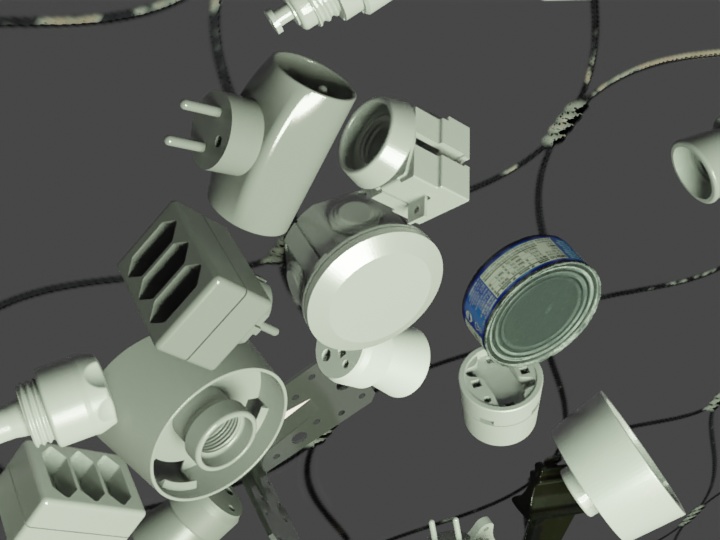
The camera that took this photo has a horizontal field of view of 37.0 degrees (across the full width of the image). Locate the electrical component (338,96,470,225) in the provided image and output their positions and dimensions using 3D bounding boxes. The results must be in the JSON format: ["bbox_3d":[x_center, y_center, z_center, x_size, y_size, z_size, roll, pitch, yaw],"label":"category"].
[{"bbox_3d":[0.023,-0.058,0.544,0.055,0.066,0.048,23,148,-35],"label":"electrical component"}]

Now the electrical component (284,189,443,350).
[{"bbox_3d":[0.000,0.000,0.583,0.080,0.051,0.080,-18,135,-19],"label":"electrical component"}]

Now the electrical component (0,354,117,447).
[{"bbox_3d":[-0.159,0.070,0.550,0.062,0.043,0.043,-19,136,-16],"label":"electrical component"}]

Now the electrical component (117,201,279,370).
[{"bbox_3d":[-0.070,0.014,0.539,0.047,0.065,0.077,-47,137,13],"label":"electrical component"}]

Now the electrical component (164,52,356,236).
[{"bbox_3d":[-0.052,-0.061,0.498,0.079,0.044,0.077,8,123,-38],"label":"electrical component"}]

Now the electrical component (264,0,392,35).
[{"bbox_3d":[-0.006,-0.129,0.470,0.078,0.040,0.040,-33,138,-2],"label":"electrical component"}]

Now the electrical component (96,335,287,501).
[{"bbox_3d":[-0.093,0.078,0.603,0.099,0.064,0.099,-28,138,-29],"label":"electrical component"}]

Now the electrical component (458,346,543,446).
[{"bbox_3d":[0.094,0.085,0.720,0.055,0.055,0.047,-23,140,-13],"label":"electrical component"}]

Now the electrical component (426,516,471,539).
[{"bbox_3d":[0.071,0.229,0.837,0.077,0.044,0.079,-9,101,11],"label":"electrical component"}]

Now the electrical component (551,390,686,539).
[{"bbox_3d":[0.186,0.151,0.804,0.060,0.108,0.108,-35,139,9],"label":"electrical component"}]

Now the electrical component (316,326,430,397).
[{"bbox_3d":[0.008,0.049,0.638,0.055,0.045,0.045,19,116,-42],"label":"electrical component"}]

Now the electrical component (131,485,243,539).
[{"bbox_3d":[-0.105,0.153,0.658,0.055,0.045,0.045,-43,138,8],"label":"electrical component"}]

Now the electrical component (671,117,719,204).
[{"bbox_3d":[0.230,-0.073,0.671,0.055,0.045,0.045,-29,138,-8],"label":"electrical component"}]

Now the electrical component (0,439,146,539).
[{"bbox_3d":[-0.172,0.142,0.603,0.066,0.047,0.076,21,115,-43],"label":"electrical component"}]
